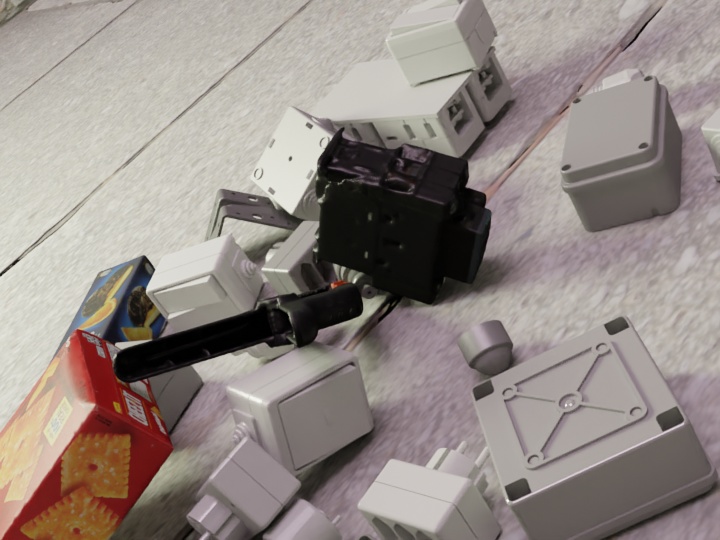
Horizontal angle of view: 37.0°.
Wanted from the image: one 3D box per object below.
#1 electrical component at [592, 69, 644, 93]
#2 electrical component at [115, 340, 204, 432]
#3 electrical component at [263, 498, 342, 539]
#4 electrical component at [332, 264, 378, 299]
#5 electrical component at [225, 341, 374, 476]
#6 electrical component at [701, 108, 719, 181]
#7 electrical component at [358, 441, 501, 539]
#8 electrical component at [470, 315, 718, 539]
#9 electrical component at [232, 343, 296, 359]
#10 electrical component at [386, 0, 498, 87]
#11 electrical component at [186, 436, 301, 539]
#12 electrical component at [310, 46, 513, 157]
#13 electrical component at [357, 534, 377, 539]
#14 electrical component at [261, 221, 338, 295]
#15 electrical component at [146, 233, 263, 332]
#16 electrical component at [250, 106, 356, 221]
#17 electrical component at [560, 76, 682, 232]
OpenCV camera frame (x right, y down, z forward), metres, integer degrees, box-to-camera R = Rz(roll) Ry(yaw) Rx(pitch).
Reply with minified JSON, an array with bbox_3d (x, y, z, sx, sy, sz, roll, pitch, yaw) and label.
[{"bbox_3d":[0.213,-0.141,0.903,0.062,0.043,0.043,-21,32,21],"label":"electrical component"},{"bbox_3d":[-0.188,0.106,0.891,0.062,0.061,0.096,-7,38,36],"label":"electrical component"},{"bbox_3d":[-0.046,0.179,0.673,0.078,0.040,0.040,-46,33,-21],"label":"electrical component"},{"bbox_3d":[0.000,0.000,0.895,0.040,0.040,0.078,-30,30,4],"label":"electrical component"},{"bbox_3d":[-0.044,0.099,0.742,0.096,0.061,0.061,-27,23,-33],"label":"electrical component"},{"bbox_3d":[0.303,-0.103,0.758,0.100,0.048,0.100,-43,32,-19],"label":"electrical component"},{"bbox_3d":[0.051,0.133,0.643,0.066,0.047,0.076,5,46,46],"label":"electrical component"},{"bbox_3d":[0.130,0.094,0.619,0.109,0.056,0.108,-27,30,9],"label":"electrical component"},{"bbox_3d":[-0.080,0.053,0.888,0.062,0.043,0.043,-22,31,21],"label":"electrical component"},{"bbox_3d":[0.070,-0.220,1.010,0.096,0.061,0.061,-9,37,35],"label":"electrical component"},{"bbox_3d":[-0.087,0.158,0.697,0.075,0.047,0.083,-48,-2,-25],"label":"electrical component"},{"bbox_3d":[0.047,-0.157,1.065,0.186,0.060,0.105,4,46,46],"label":"electrical component"},{"bbox_3d":[0.007,0.210,0.561,0.109,0.056,0.109,-43,31,-19],"label":"electrical component"},{"bbox_3d":[-0.057,-0.005,0.949,0.077,0.047,0.065,4,46,46],"label":"electrical component"},{"bbox_3d":[-0.136,0.015,0.977,0.096,0.061,0.061,-17,33,24],"label":"electrical component"},{"bbox_3d":[-0.050,-0.099,1.026,0.100,0.048,0.099,41,105,43],"label":"electrical component"},{"bbox_3d":[0.201,-0.091,0.826,0.078,0.057,0.113,-15,34,28],"label":"electrical component"}]
